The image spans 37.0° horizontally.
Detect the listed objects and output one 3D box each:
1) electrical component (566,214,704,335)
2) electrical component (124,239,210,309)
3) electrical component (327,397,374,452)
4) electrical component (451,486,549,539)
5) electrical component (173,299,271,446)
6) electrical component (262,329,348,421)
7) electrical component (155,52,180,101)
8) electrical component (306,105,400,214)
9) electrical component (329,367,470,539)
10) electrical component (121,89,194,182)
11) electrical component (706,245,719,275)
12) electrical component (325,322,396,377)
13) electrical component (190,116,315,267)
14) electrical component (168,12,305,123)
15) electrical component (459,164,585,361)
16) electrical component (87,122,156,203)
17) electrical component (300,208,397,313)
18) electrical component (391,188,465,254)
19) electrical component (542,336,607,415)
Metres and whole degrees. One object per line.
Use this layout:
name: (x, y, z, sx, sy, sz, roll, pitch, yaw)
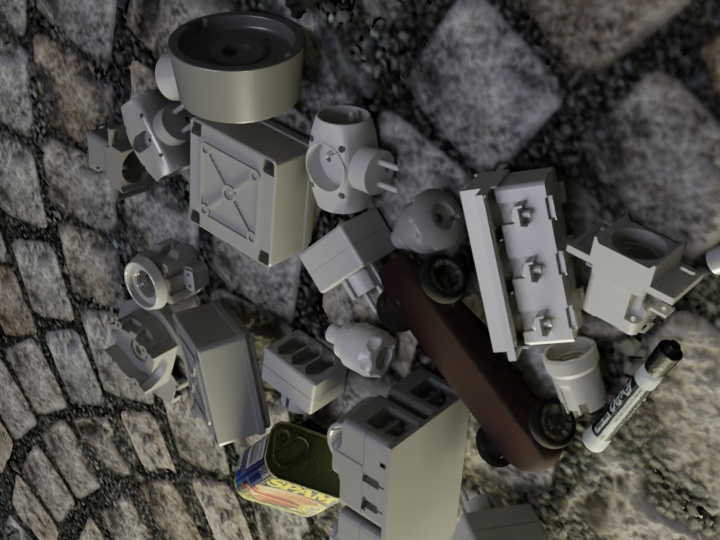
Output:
electrical component: (0.181, 0.005, 0.723, 0.081, 0.042, 0.063, 32, 132, 30)
electrical component: (-0.201, 0.006, 1.091, 0.078, 0.057, 0.058, 18, 123, 38)
electrical component: (0.003, 0.150, 0.976, 0.055, 0.047, 0.055, 23, 126, 35)
electrical component: (0.108, 0.213, 0.900, 0.076, 0.066, 0.047, -116, 31, -43)
electrical component: (-0.136, 0.098, 1.050, 0.109, 0.056, 0.108, -142, 40, -62)
electrical component: (-0.054, 0.109, 1.010, 0.066, 0.047, 0.076, 33, 132, 28)
electrical component: (-0.143, -0.174, 0.948, 0.065, 0.044, 0.044, 0, 112, 40)
electrical component: (0.000, -0.082, 0.852, 0.079, 0.044, 0.077, 24, 127, 35)
electrical component: (0.032, 0.187, 0.923, 0.060, 0.105, 0.186, 26, 128, 33)
electrical component: (-0.179, -0.132, 1.003, 0.079, 0.043, 0.077, -21, 96, 48)
electrical component: (0.241, -0.014, 0.652, 0.062, 0.043, 0.043, -27, 91, 50)
electrical component: (-0.002, 0.065, 0.938, 0.062, 0.043, 0.043, 24, 127, 36)
electrical component: (-0.095, -0.075, 0.941, 0.109, 0.056, 0.108, 30, 130, 30)
electrical component: (-0.097, -0.157, 0.865, 0.108, 0.108, 0.060, 28, 135, 31)
electrical component: (0.118, -0.008, 0.760, 0.063, 0.078, 0.121, -6, 108, 23)
electrical component: (-0.240, -0.114, 1.075, 0.064, 0.042, 0.081, 30, 130, 32)
electrical component: (0.000, 0.000, 0.896, 0.066, 0.047, 0.076, -33, 87, 49)
electrical component: (0.047, -0.033, 0.834, 0.062, 0.048, 0.048, -27, 92, 55)
electrical component: (0.159, 0.078, 0.788, 0.040, 0.040, 0.046, 0, 118, 45)
